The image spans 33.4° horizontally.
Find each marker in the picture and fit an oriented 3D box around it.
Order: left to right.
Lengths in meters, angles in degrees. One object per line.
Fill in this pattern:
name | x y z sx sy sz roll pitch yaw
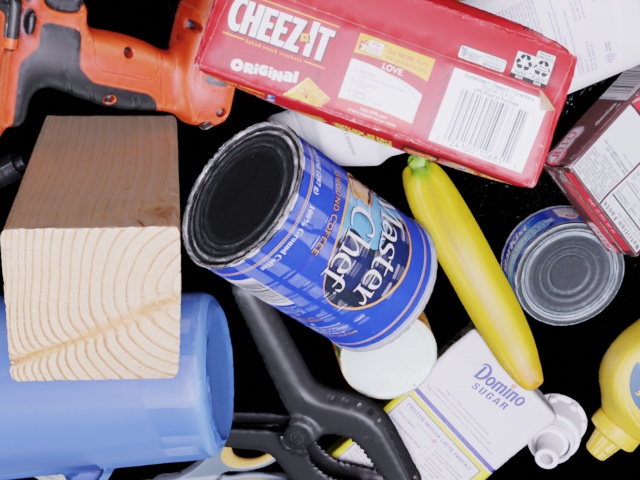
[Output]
marker | -0.252 -0.025 0.722 0.121 0.020 0.020 -28 113 4

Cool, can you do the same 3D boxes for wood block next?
wood block | -0.130 -0.005 0.644 0.090 0.206 0.090 0 113 -8

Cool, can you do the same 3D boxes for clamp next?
clamp | -0.022 0.138 0.777 0.210 0.036 0.165 39 119 -6

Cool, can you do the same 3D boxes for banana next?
banana | 0.103 0.017 0.757 0.037 0.069 0.197 -26 108 18

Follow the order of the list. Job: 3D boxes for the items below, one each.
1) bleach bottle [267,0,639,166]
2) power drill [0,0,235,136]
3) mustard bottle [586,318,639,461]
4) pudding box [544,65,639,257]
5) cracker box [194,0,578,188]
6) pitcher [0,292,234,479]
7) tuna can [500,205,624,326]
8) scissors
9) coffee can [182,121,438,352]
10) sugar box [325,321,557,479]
bleach bottle | 0.083 -0.119 0.704 0.251 0.068 0.102 -21 111 4
power drill | -0.136 -0.142 0.638 0.187 0.057 0.184 1 114 -29
mustard bottle | 0.273 0.095 0.820 0.096 0.058 0.192 32 106 -19
pudding box | 0.220 -0.059 0.742 0.113 0.039 0.090 -45 113 -9
cracker box | 0.032 -0.091 0.571 0.164 0.213 0.072 19 97 0
pitcher | -0.183 0.105 0.697 0.243 0.145 0.149 -4 121 5
tuna can | 0.179 0.020 0.789 0.086 0.034 0.086 -3 113 -7
scissors | -0.109 0.175 0.824 0.201 0.016 0.096 9 109 -13
coffee can | -0.005 0.001 0.698 0.103 0.103 0.140 -47 130 12
sugar box | 0.083 0.154 0.814 0.176 0.048 0.093 -42 90 8
